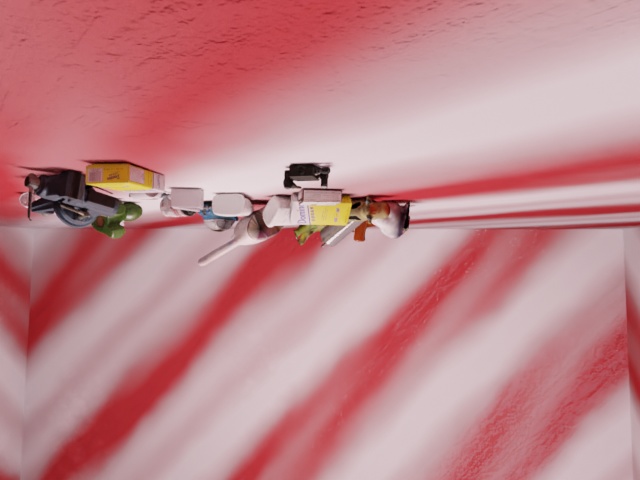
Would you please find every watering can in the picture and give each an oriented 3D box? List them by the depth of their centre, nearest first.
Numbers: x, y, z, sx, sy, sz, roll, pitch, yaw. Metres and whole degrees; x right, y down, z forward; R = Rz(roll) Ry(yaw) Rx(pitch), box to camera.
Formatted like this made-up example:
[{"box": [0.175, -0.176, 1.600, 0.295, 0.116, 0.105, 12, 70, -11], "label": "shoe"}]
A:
[{"box": [-0.249, -0.022, 1.762, 0.353, 0.103, 0.222, -40, -167, -29], "label": "watering can"}]

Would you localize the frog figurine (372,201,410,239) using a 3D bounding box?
[{"box": [0.214, -0.074, 1.721, 0.160, 0.125, 0.134, 9, 147, 20], "label": "frog figurine"}]

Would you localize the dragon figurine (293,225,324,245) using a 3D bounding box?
[{"box": [0.006, -0.091, 1.816, 0.243, 0.124, 0.405, -17, 165, -3], "label": "dragon figurine"}]
